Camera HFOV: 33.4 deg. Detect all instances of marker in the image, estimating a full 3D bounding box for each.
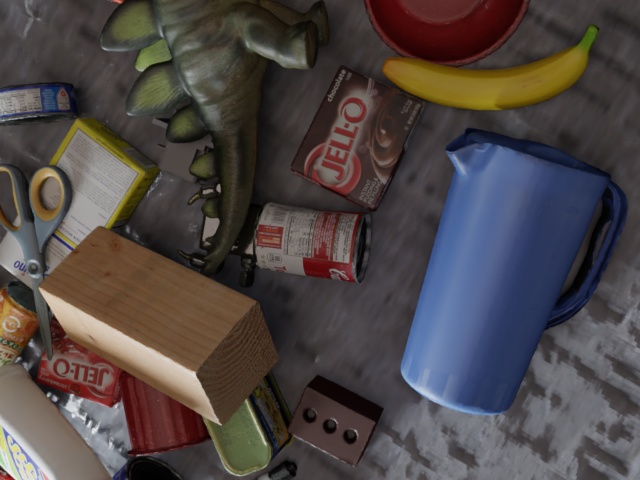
[{"bbox_3d":[-0.074,0.260,1.089,0.121,0.020,0.020,-34,87,14],"label":"marker"}]

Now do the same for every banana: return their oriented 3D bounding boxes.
[{"bbox_3d":[0.158,-0.151,0.977,0.198,0.037,0.069,-7,115,17],"label":"banana"}]

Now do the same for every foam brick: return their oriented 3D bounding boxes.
[{"bbox_3d":[0.015,0.175,1.042,0.078,0.051,0.053,25,101,10],"label":"foam brick"}]

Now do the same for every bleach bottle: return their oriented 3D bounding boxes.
[{"bbox_3d":[-0.253,0.216,1.031,0.251,0.067,0.102,27,130,44],"label":"bleach bottle"}]

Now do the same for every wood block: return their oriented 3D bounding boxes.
[{"bbox_3d":[-0.152,0.077,1.003,0.206,0.091,0.090,23,58,31],"label":"wood block"}]

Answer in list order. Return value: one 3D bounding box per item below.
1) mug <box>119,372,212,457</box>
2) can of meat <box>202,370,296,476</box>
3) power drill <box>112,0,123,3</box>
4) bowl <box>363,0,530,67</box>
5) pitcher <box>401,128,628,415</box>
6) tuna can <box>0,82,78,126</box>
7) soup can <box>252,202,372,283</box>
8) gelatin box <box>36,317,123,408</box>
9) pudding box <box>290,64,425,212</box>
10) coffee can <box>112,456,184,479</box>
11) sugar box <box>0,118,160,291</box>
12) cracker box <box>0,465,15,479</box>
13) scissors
[{"bbox_3d":[-0.161,0.166,1.072,0.117,0.093,0.081,-14,86,51],"label":"mug"},{"bbox_3d":[-0.072,0.172,1.046,0.057,0.084,0.102,-25,90,14],"label":"can of meat"},{"bbox_3d":[-0.183,-0.326,1.038,0.184,0.057,0.188,21,97,13],"label":"power drill"},{"bbox_3d":[0.113,-0.241,0.976,0.162,0.055,0.162,1,95,13],"label":"bowl"},{"bbox_3d":[0.168,0.031,0.962,0.149,0.144,0.243,22,104,22],"label":"pitcher"},{"bbox_3d":[-0.286,-0.136,1.065,0.086,0.086,0.034,-6,93,14],"label":"tuna can"},{"bbox_3d":[-0.007,0.001,1.022,0.102,0.068,0.068,7,97,13],"label":"soup can"},{"bbox_3d":[-0.243,0.125,1.110,0.089,0.030,0.073,18,100,12],"label":"gelatin box"},{"bbox_3d":[0.036,-0.095,1.008,0.090,0.039,0.113,26,88,10],"label":"pudding box"},{"bbox_3d":[-0.201,0.302,1.080,0.103,0.102,0.140,46,103,5],"label":"coffee can"},{"bbox_3d":[-0.249,-0.027,1.089,0.093,0.048,0.176,38,106,7],"label":"sugar box"},{"bbox_3d":[-0.437,0.266,1.148,0.214,0.072,0.164,29,101,8],"label":"cracker box"},{"bbox_3d":[-0.270,0.013,1.066,0.096,0.016,0.202,-22,91,17],"label":"scissors"}]
